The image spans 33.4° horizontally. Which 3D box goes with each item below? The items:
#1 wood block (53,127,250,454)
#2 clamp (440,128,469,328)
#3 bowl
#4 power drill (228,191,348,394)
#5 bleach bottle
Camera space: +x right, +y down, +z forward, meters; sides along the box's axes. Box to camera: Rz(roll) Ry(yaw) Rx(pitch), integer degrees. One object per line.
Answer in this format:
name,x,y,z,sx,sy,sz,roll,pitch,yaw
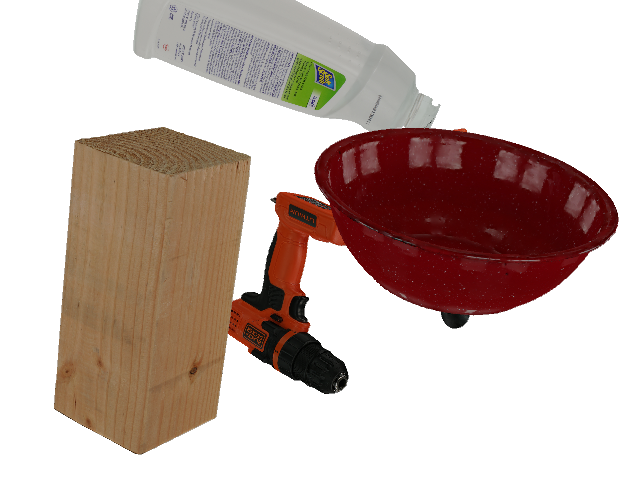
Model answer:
wood block,-0.121,0.033,0.764,0.090,0.206,0.090,21,22,30
clamp,0.125,-0.009,0.939,0.039,0.171,0.120,-10,15,30
bowl,0.074,-0.006,0.577,0.162,0.055,0.162,6,27,-3
power drill,-0.018,0.053,1.155,0.185,0.188,0.057,27,11,38
bleach bottle,-0.024,-0.146,0.870,0.251,0.068,0.103,25,-33,0
